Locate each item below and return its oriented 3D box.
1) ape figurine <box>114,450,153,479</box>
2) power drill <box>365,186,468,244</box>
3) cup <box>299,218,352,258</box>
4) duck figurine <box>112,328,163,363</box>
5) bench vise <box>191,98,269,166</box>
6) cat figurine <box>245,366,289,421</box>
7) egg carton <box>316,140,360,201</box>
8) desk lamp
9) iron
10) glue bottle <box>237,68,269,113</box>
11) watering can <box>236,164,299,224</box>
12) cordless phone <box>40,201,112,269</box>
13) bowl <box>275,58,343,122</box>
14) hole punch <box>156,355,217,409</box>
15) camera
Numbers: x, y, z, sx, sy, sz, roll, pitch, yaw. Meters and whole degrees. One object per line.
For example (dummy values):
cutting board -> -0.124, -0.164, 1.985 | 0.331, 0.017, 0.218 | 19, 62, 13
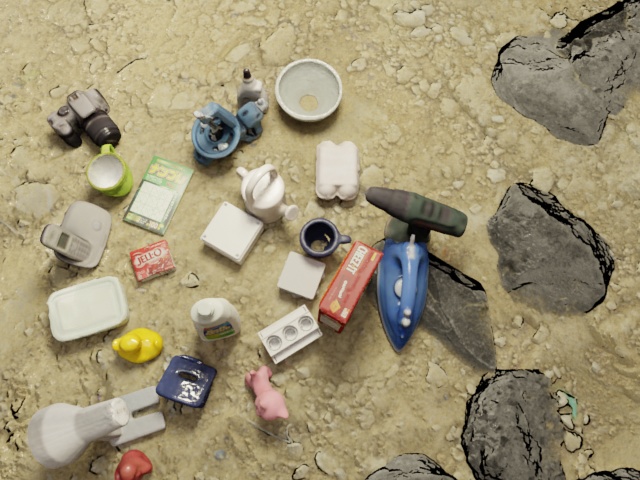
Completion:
ape figurine -> -0.391, 0.477, 1.188 | 0.078, 0.092, 0.076 | -4, 75, -2
power drill -> 0.203, -0.047, 1.279 | 0.229, 0.208, 0.076 | 13, 75, 2
cup -> 0.012, 0.005, 1.320 | 0.117, 0.095, 0.092 | 2, 75, -1
duck figurine -> -0.402, 0.229, 1.256 | 0.104, 0.086, 0.077 | -3, 75, -2
bench vise -> -0.221, -0.282, 1.325 | 0.121, 0.220, 0.207 | 34, 77, 8
cat figurine -> -0.116, 0.332, 1.220 | 0.067, 0.118, 0.127 | -28, 78, -8
egg carton -> 0.043, -0.167, 1.379 | 0.107, 0.069, 0.150 | 0, 75, -1
desk lamp -> -0.443, 0.367, 1.153 | 0.203, 0.213, 0.118 | -19, 76, -6
iron -> 0.190, 0.115, 1.271 | 0.118, 0.141, 0.258 | 4, 75, 0
glue bottle -> -0.166, -0.361, 1.370 | 0.078, 0.173, 0.037 | 6, 75, 1
watering can -> -0.121, -0.109, 1.295 | 0.172, 0.194, 0.101 | 19, 76, 4
cordless phone -> -0.544, -0.024, 1.267 | 0.094, 0.185, 0.147 | 10, 75, 2
bowl -> -0.028, -0.360, 1.424 | 0.167, 0.075, 0.167 | 0, 75, -1
hole punch -> -0.288, 0.304, 1.237 | 0.108, 0.091, 0.101 | 18, 76, 4
camera -> -0.558, -0.279, 1.377 | 0.143, 0.101, 0.136 | -40, 80, -10
